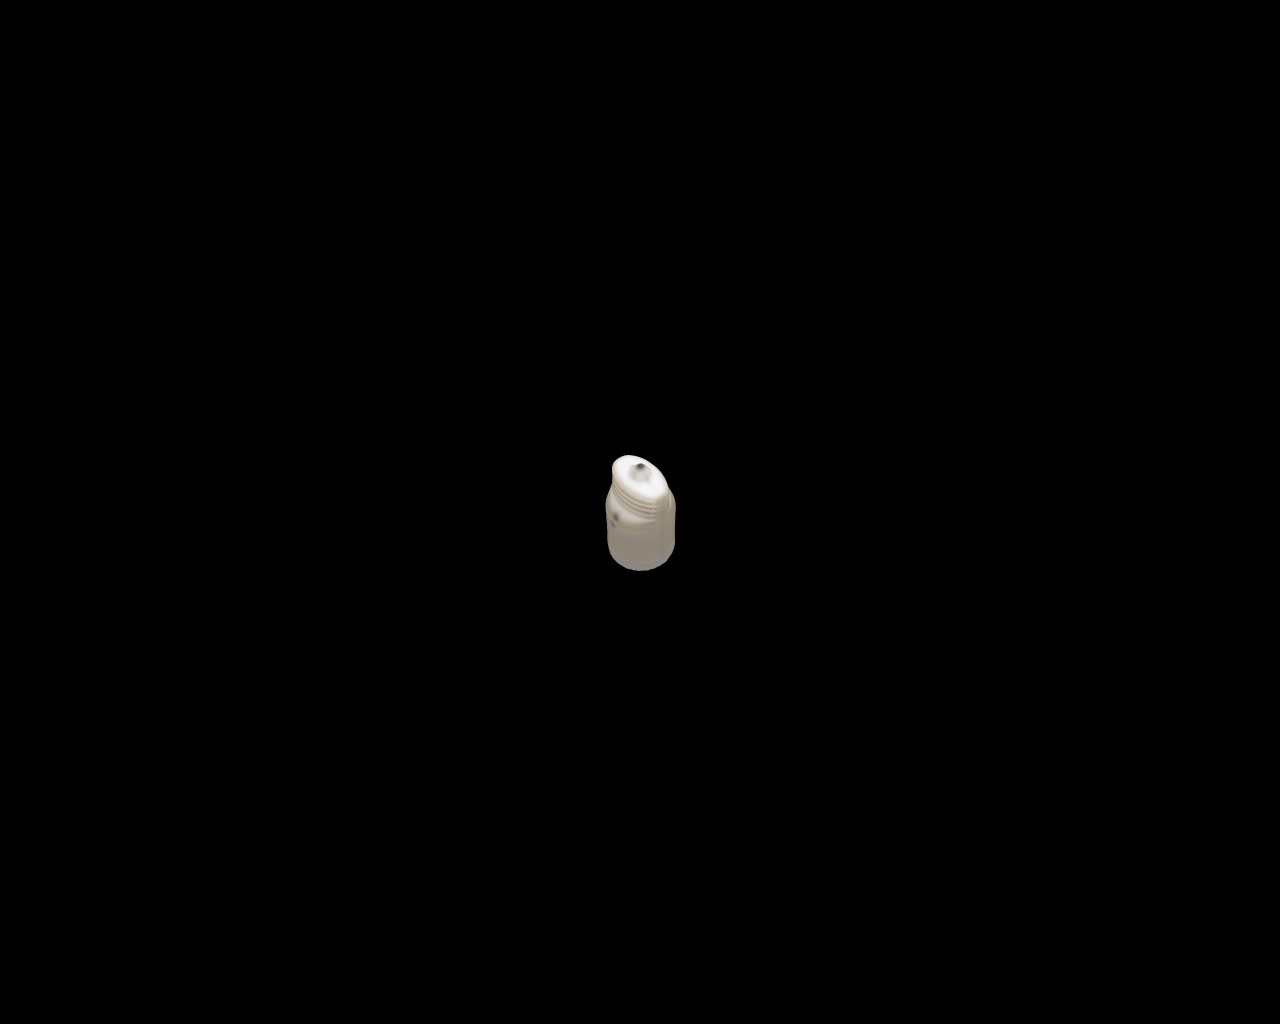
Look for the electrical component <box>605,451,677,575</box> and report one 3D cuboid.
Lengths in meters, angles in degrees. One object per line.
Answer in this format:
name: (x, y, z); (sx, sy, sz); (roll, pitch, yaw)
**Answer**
electrical component: (0.001, -0.003, 0.650); (0.043, 0.043, 0.080); (0, -39, 0)
